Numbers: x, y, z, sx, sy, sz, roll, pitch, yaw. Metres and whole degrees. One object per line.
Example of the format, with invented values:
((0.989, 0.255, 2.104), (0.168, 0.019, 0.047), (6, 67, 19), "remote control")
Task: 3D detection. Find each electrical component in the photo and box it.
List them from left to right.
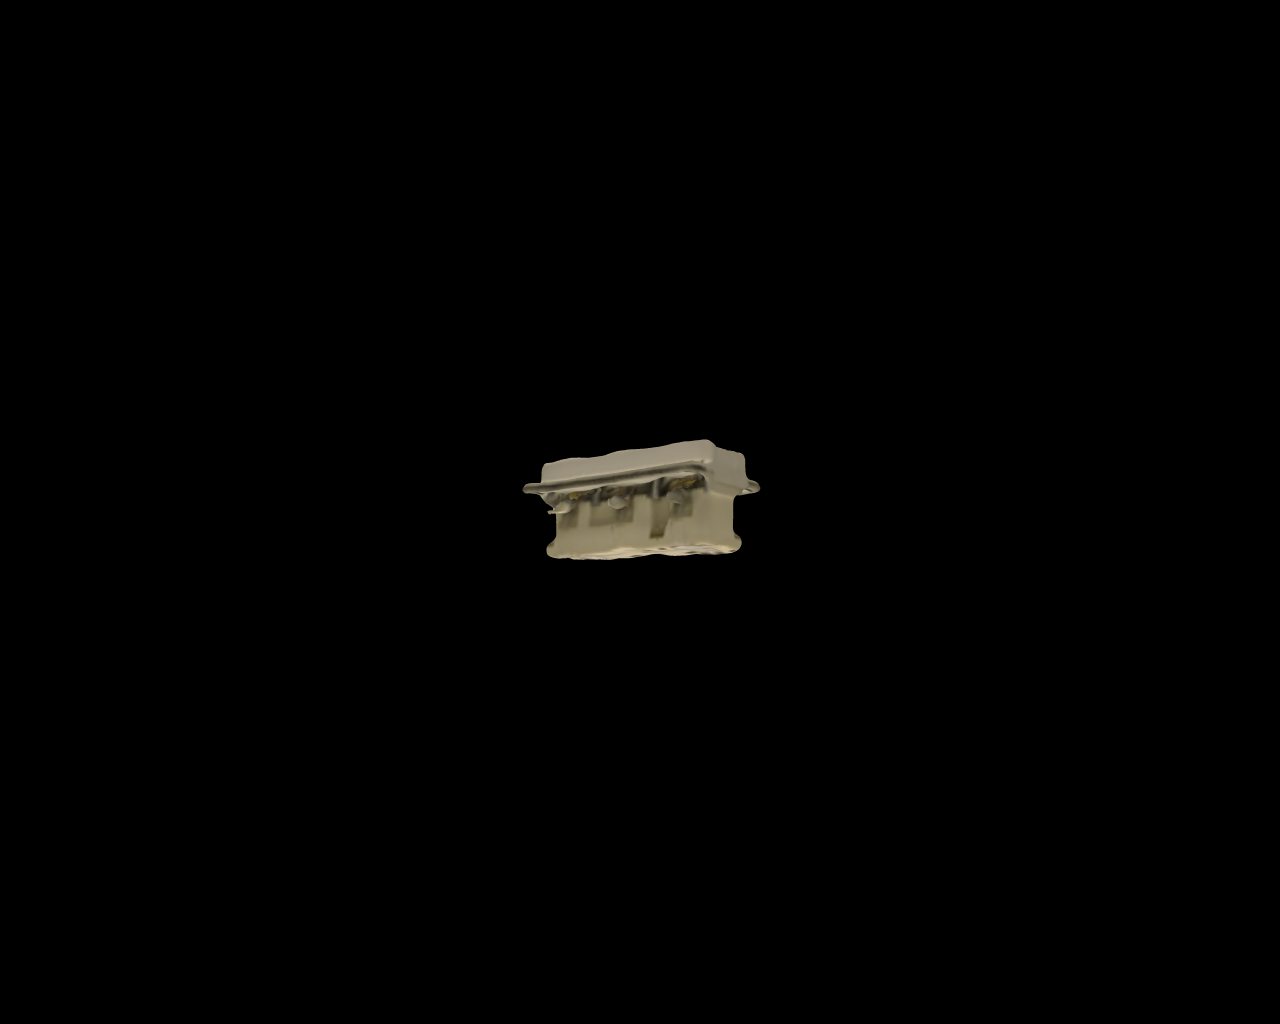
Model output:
((0.001, -0.003, 0.650), (0.121, 0.063, 0.079), (-5, -10, 32), "electrical component")
